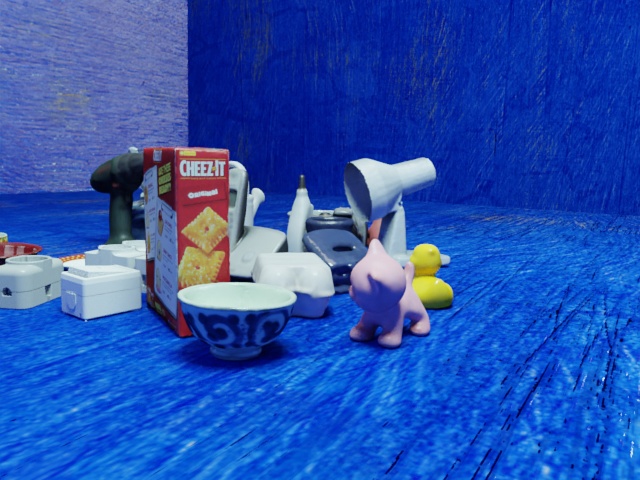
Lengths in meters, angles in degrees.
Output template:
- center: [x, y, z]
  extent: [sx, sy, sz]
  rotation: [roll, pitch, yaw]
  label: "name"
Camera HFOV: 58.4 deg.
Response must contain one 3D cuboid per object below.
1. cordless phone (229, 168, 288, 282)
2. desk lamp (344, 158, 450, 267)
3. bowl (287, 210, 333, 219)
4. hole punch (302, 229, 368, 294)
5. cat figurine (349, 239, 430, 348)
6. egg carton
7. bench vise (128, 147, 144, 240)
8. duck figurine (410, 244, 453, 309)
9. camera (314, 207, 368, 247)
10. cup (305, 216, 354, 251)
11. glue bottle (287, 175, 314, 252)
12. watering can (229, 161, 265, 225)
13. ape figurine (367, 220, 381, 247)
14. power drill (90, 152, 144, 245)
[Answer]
- center: [-0.121, -0.026, 0.960]
  extent: [0.147, 0.185, 0.094]
  rotation: [8, 10, 37]
  label: "cordless phone"
- center: [0.149, -0.056, 1.125]
  extent: [0.204, 0.213, 0.117]
  rotation: [-1, 9, -21]
  label: "desk lamp"
- center: [0.001, -0.031, 1.416]
  extent: [0.167, 0.075, 0.167]
  rotation: [2, 8, 0]
  label: "bowl"
- center: [0.035, 0.032, 0.920]
  extent: [0.109, 0.091, 0.100]
  rotation: [-4, 10, -35]
  label: "hole punch"
- center: [0.077, 0.057, 0.657]
  extent: [0.067, 0.118, 0.128]
  rotation: [8, 10, 36]
  label: "cat figurine"
- center: [-0.039, 0.059, 0.789]
  extent: [0.107, 0.069, 0.150]
  rotation: [0, 8, -12]
  label: "egg carton"
- center: [-0.369, -0.099, 1.305]
  extent: [0.121, 0.220, 0.208]
  rotation: [9, 11, 41]
  label: "bench vise"
- center: [0.156, 0.050, 0.838]
  extent: [0.077, 0.086, 0.104]
  rotation: [0, 8, -12]
  label: "duck figurine"
- center: [0.031, -0.018, 1.236]
  extent: [0.143, 0.101, 0.137]
  rotation: [2, 8, 6]
  label: "camera"
- center: [0.010, 0.004, 1.099]
  extent: [0.092, 0.095, 0.117]
  rotation: [-3, 9, -28]
  label: "cup"
- center: [-0.036, -0.044, 1.145]
  extent: [0.037, 0.173, 0.078]
  rotation: [5, 9, 25]
  label: "glue bottle"
- center: [-0.202, -0.087, 1.342]
  extent: [0.100, 0.194, 0.173]
  rotation: [4, 8, 15]
  label: "watering can"
- center: [0.138, -0.019, 1.295]
  extent: [0.077, 0.092, 0.076]
  rotation: [6, 9, 30]
  label: "ape figurine"
- center: [-0.397, -0.076, 1.175]
  extent: [0.228, 0.208, 0.076]
  rotation: [9, 11, 42]
  label: "power drill"
